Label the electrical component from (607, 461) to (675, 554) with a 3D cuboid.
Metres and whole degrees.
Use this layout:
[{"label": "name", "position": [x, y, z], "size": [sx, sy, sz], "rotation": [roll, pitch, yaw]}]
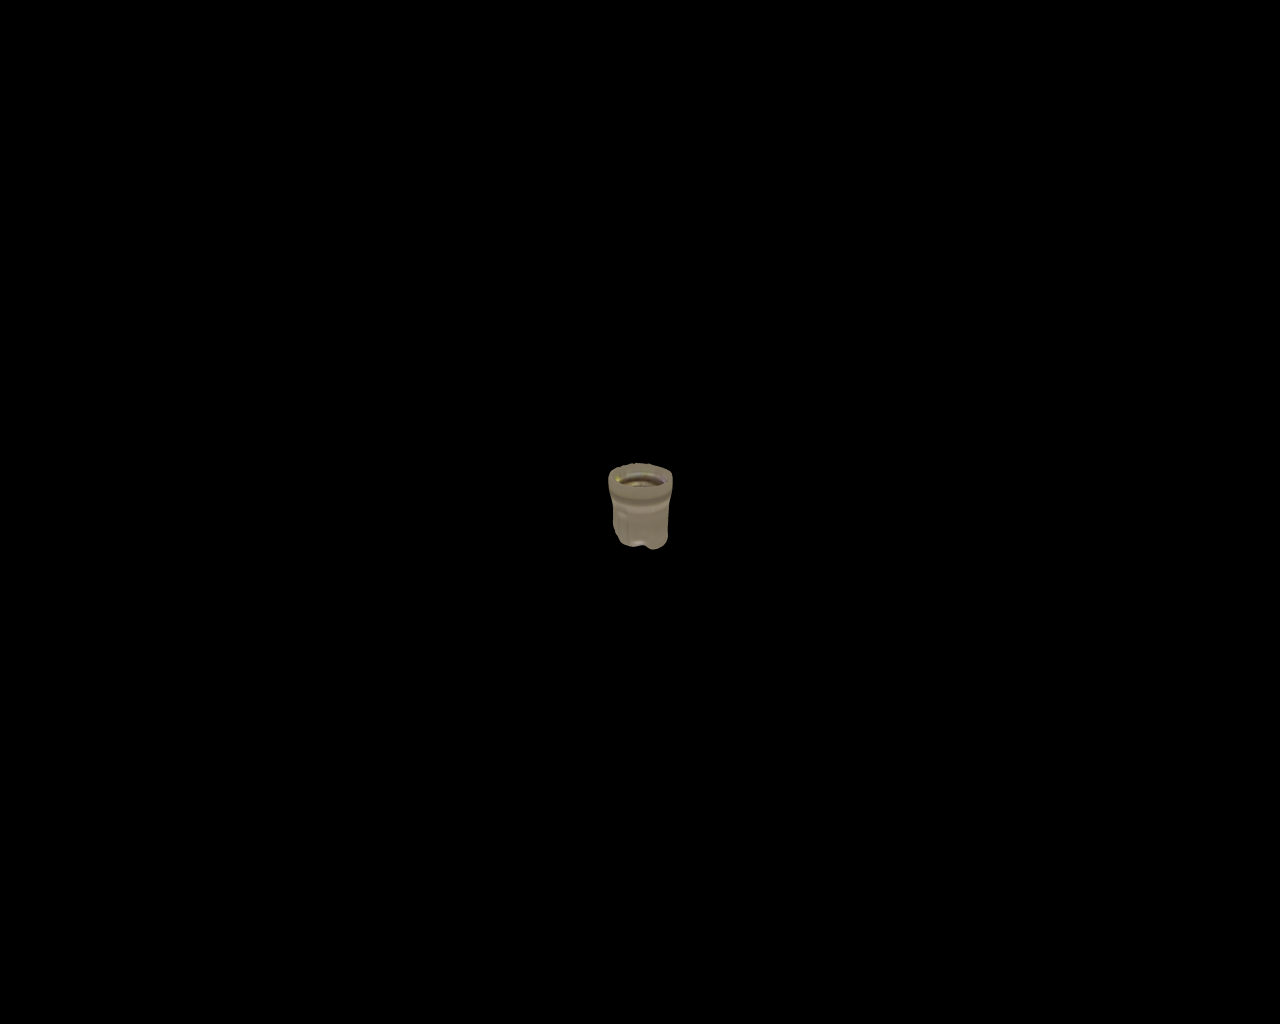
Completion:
[{"label": "electrical component", "position": [0.001, -0.003, 0.650], "size": [0.040, 0.046, 0.040], "rotation": [0, 25, 0]}]
